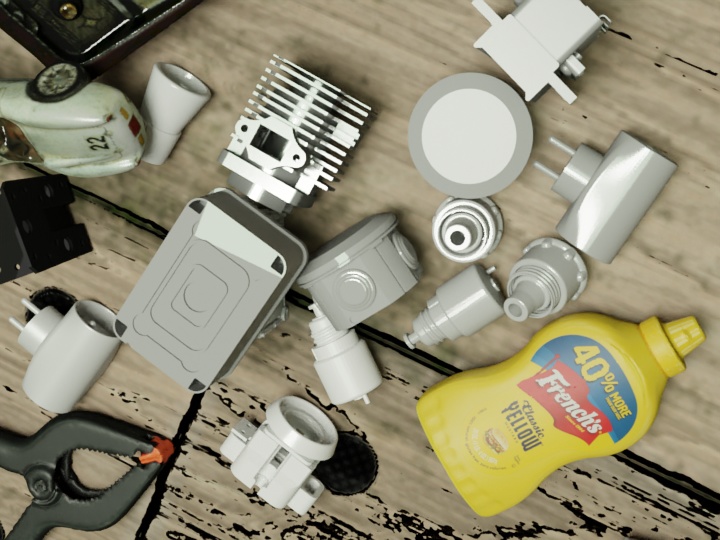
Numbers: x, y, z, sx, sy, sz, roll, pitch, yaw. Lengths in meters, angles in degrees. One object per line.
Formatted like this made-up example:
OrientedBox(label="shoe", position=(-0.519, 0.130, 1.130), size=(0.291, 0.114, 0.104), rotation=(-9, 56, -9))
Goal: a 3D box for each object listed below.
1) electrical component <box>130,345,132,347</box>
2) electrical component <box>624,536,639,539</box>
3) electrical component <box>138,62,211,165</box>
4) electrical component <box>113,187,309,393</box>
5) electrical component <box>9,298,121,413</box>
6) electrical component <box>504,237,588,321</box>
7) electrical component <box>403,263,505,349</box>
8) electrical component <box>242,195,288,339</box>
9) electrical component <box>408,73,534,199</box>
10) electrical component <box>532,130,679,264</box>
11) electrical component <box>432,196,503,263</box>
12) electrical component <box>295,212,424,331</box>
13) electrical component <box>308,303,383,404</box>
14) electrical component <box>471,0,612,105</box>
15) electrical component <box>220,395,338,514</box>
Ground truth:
OrientedBox(label="electrical component", position=(-0.142, 0.040, 0.786), size=(0.040, 0.040, 0.046), rotation=(28, 99, 7))
OrientedBox(label="electrical component", position=(0.201, 0.214, 0.733), size=(0.047, 0.055, 0.055), rotation=(10, 102, 7))
OrientedBox(label="electrical component", position=(-0.140, -0.107, 0.758), size=(0.044, 0.044, 0.065), rotation=(36, 110, 4))
OrientedBox(label="electrical component", position=(-0.095, 0.012, 0.694), size=(0.078, 0.057, 0.113), rotation=(36, 106, 4))
OrientedBox(label="electrical component", position=(-0.228, 0.053, 0.805), size=(0.079, 0.043, 0.077), rotation=(39, 107, 4))
OrientedBox(label="electrical component", position=(0.117, 0.011, 0.706), size=(0.048, 0.062, 0.048), rotation=(22, 131, 28))
OrientedBox(label="electrical component", position=(0.064, 0.029, 0.736), size=(0.078, 0.040, 0.040), rotation=(-35, 91, 17))
OrientedBox(label="electrical component", position=(-0.089, -0.005, 0.753), size=(0.061, 0.062, 0.096), rotation=(2, 101, 12))
OrientedBox(label="electrical component", position=(0.074, -0.089, 0.707), size=(0.080, 0.051, 0.080), rotation=(2, 101, 12))
OrientedBox(label="electrical component", position=(0.151, -0.057, 0.699), size=(0.079, 0.043, 0.077), rotation=(33, 106, 5))
OrientedBox(label="electrical component", position=(0.069, -0.026, 0.713), size=(0.048, 0.062, 0.048), rotation=(2, 101, 12))
OrientedBox(label="electrical component", position=(0.000, 0.000, 0.726), size=(0.080, 0.080, 0.051), rotation=(-32, 98, 16))
OrientedBox(label="electrical component", position=(-0.015, 0.058, 0.759), size=(0.040, 0.040, 0.078), rotation=(-24, 94, 16))
OrientedBox(label="electrical component", position=(0.112, -0.140, 0.652), size=(0.063, 0.121, 0.078), rotation=(-44, 88, 14))
OrientedBox(label="electrical component", position=(-0.053, 0.128, 0.772), size=(0.078, 0.058, 0.057), rotation=(38, 109, 4))
